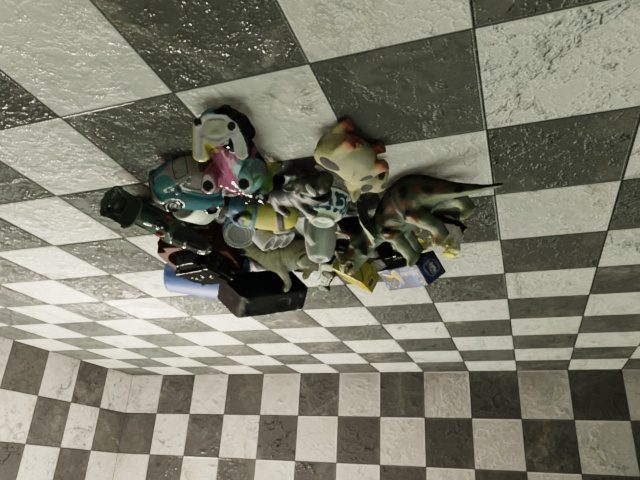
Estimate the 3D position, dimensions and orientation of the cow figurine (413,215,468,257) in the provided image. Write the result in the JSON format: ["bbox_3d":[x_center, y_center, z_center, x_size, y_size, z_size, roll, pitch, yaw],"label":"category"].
[{"bbox_3d":[0.259,-0.027,1.276,0.167,0.098,0.068,19,164,12],"label":"cow figurine"}]

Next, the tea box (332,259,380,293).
[{"bbox_3d":[0.105,0.086,1.485,0.098,0.068,0.169,25,174,21],"label":"tea box"}]

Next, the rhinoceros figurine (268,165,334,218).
[{"bbox_3d":[-0.041,-0.106,1.123,0.190,0.073,0.112,-3,140,47],"label":"rhinoceros figurine"}]

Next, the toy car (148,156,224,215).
[{"bbox_3d":[-0.263,-0.119,1.109,0.161,0.109,0.103,9,139,-34],"label":"toy car"}]

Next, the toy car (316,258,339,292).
[{"bbox_3d":[0.027,0.090,1.561,0.056,0.073,0.201,30,157,7],"label":"toy car"}]

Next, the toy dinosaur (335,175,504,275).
[{"bbox_3d":[0.187,-0.063,1.144,0.192,0.131,0.404,44,131,2],"label":"toy dinosaur"}]

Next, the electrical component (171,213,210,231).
[{"bbox_3d":[-0.325,-0.037,1.332,0.119,0.075,0.047,-3,155,7],"label":"electrical component"}]

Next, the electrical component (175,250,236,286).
[{"bbox_3d":[-0.301,0.070,1.377,0.115,0.058,0.134,-14,151,29],"label":"electrical component"}]

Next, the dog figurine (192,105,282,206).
[{"bbox_3d":[-0.146,-0.155,1.022,0.109,0.191,0.219,-7,-172,14],"label":"dog figurine"}]

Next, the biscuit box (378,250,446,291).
[{"bbox_3d":[0.216,0.076,1.284,0.063,0.059,0.203,-32,-178,-20],"label":"biscuit box"}]

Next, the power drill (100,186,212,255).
[{"bbox_3d":[-0.371,-0.043,1.204,0.232,0.086,0.207,27,-178,22],"label":"power drill"}]

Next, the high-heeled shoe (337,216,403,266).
[{"bbox_3d":[0.110,0.000,1.378,0.248,0.086,0.145,31,164,-29],"label":"high-heeled shoe"}]

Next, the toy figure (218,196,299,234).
[{"bbox_3d":[-0.139,-0.063,1.239,0.180,0.082,0.089,12,155,-12],"label":"toy figure"}]

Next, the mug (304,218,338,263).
[{"bbox_3d":[-0.003,-0.004,1.320,0.081,0.107,0.109,-11,155,25],"label":"mug"}]

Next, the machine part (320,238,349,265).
[{"bbox_3d":[0.039,0.026,1.405,0.039,0.084,0.139,36,163,-9],"label":"machine part"}]

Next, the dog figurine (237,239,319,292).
[{"bbox_3d":[-0.104,0.019,1.422,0.172,0.121,0.190,-41,120,3],"label":"dog figurine"}]

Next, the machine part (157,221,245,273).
[{"bbox_3d":[-0.316,0.022,1.446,0.201,0.087,0.201,-2,154,10],"label":"machine part"}]

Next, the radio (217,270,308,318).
[{"bbox_3d":[-0.155,0.145,1.493,0.229,0.073,0.131,-5,-151,-36],"label":"radio"}]

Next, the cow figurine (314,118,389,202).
[{"bbox_3d":[0.066,-0.141,1.034,0.127,0.085,0.194,-23,148,35],"label":"cow figurine"}]

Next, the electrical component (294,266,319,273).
[{"bbox_3d":[-0.052,0.063,1.560,0.102,0.045,0.078,1,127,-1],"label":"electrical component"}]
